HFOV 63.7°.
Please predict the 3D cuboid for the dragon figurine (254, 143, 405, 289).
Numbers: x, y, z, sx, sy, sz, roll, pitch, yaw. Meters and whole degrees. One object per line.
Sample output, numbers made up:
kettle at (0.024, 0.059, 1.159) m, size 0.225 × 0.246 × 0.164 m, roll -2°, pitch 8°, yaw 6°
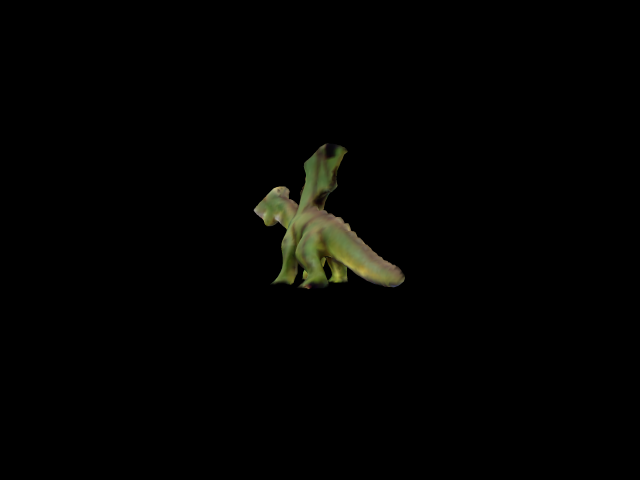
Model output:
dragon figurine at (0.003, -0.043, 0.850) m, size 0.122 × 0.244 × 0.408 m, roll 4°, pitch -6°, yaw -35°
